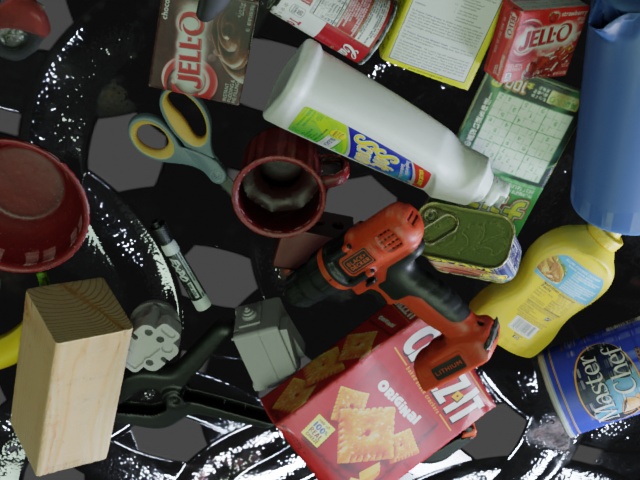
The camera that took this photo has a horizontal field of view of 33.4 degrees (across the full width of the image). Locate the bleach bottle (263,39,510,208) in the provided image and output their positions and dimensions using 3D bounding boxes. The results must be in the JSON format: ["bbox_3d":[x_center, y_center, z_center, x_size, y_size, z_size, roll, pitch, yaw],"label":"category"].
[{"bbox_3d":[0.075,-0.099,1.034,0.250,0.068,0.103,25,160,-12],"label":"bleach bottle"}]

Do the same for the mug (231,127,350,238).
[{"bbox_3d":[-0.028,-0.064,1.070,0.117,0.081,0.093,-12,121,9],"label":"mug"}]

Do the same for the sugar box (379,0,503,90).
[{"bbox_3d":[0.128,-0.235,0.980,0.093,0.048,0.176,17,118,-12],"label":"sugar box"}]

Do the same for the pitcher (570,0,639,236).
[{"bbox_3d":[0.314,-0.132,1.002,0.149,0.145,0.243,8,127,11],"label":"pitcher"}]

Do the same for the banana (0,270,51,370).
[{"bbox_3d":[-0.355,0.109,1.217,0.198,0.037,0.069,-36,96,20],"label":"banana"}]

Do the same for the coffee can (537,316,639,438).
[{"bbox_3d":[0.326,0.149,1.185,0.140,0.103,0.102,-22,119,14],"label":"coffee can"}]

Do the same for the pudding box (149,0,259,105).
[{"bbox_3d":[-0.110,-0.191,1.016,0.090,0.039,0.114,11,122,-5],"label":"pudding box"}]

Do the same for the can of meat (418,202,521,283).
[{"bbox_3d":[0.152,0.005,1.093,0.102,0.057,0.084,12,170,20],"label":"can of meat"}]

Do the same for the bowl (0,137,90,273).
[{"bbox_3d":[-0.314,-0.046,1.103,0.162,0.055,0.162,1,123,1],"label":"bowl"}]

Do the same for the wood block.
[{"bbox_3d":[-0.279,0.153,1.186,0.090,0.091,0.206,-9,133,-33],"label":"wood block"}]

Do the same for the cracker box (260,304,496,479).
[{"bbox_3d":[0.067,0.182,1.188,0.213,0.072,0.164,-36,118,-3],"label":"cracker box"}]

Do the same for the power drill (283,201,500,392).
[{"bbox_3d":[0.074,0.066,1.074,0.187,0.057,0.185,45,132,-13],"label":"power drill"}]

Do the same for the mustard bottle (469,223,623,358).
[{"bbox_3d":[0.255,0.040,1.143,0.096,0.058,0.192,32,118,-19],"label":"mustard bottle"}]

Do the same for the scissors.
[{"bbox_3d":[-0.127,-0.070,1.108,0.096,0.016,0.201,-16,121,13],"label":"scissors"}]

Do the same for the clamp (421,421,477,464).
[{"bbox_3d":[0.101,0.247,1.289,0.171,0.039,0.120,0,120,2],"label":"clamp"}]

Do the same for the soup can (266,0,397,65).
[{"bbox_3d":[0.011,-0.216,0.981,0.102,0.068,0.069,28,119,-15],"label":"soup can"}]

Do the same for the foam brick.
[{"bbox_3d":[-0.007,0.001,1.129,0.078,0.053,0.051,10,122,-7],"label":"foam brick"}]

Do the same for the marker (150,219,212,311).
[{"bbox_3d":[-0.153,0.027,1.168,0.020,0.020,0.121,-19,120,13],"label":"marker"}]

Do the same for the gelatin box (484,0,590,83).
[{"bbox_3d":[0.201,-0.187,0.992,0.089,0.030,0.073,-11,131,-32],"label":"gelatin box"}]

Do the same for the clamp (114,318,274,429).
[{"bbox_3d":[-0.160,0.183,1.257,0.210,0.036,0.164,-20,120,16],"label":"clamp"}]
